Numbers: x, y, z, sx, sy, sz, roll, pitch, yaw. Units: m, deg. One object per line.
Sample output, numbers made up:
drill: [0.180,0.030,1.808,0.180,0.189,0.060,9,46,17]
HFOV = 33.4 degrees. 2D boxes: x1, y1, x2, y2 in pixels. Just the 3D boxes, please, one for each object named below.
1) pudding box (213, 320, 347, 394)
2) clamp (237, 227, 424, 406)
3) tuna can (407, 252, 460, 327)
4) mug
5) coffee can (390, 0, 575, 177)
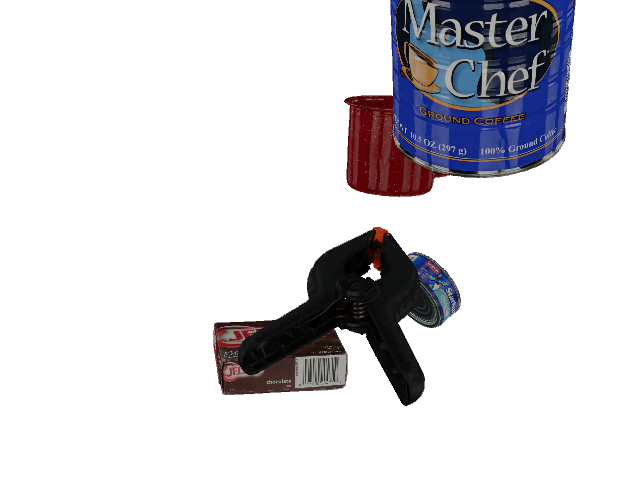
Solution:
pudding box: [-0.038,0.103,0.965,0.113,0.039,0.090,0,18,-10]
clamp: [0.032,0.049,0.724,0.120,0.039,0.171,20,40,16]
tuna can: [0.117,0.057,1.219,0.033,0.086,0.086,-38,18,-24]
mug: [0.078,-0.087,0.988,0.117,0.081,0.093,2,15,-2]
coffee can: [0.089,-0.121,0.593,0.103,0.140,0.103,-3,37,2]
